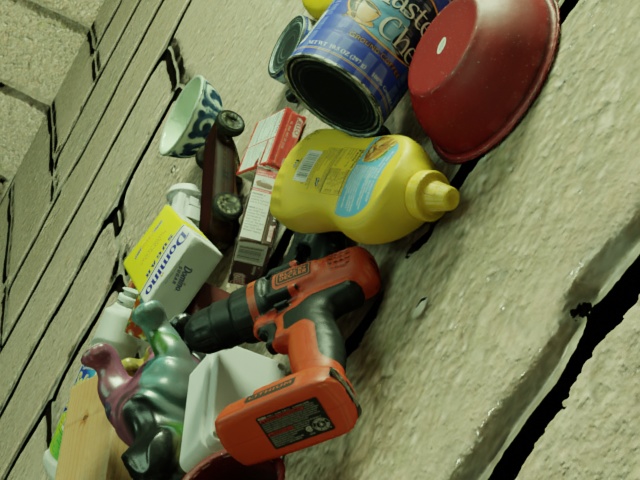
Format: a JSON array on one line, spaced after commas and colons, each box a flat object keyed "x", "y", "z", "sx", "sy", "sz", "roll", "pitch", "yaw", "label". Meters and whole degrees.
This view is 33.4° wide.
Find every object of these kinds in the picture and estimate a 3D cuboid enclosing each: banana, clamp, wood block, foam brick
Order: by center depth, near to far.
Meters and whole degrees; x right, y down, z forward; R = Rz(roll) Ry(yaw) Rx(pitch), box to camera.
[{"x": -0.007, "y": 0.001, "z": 1.017, "sx": 0.165, "sy": 0.036, "sz": 0.210, "roll": -25, "pitch": 42, "yaw": 57, "label": "clamp"}, {"x": -0.216, "y": 0.247, "z": 1.114, "sx": 0.091, "sy": 0.090, "sz": 0.206, "roll": -27, "pitch": 43, "yaw": 29, "label": "wood block"}, {"x": -0.131, "y": 0.093, "z": 1.170, "sx": 0.078, "sy": 0.053, "sz": 0.051, "roll": -43, "pitch": 32, "yaw": 39, "label": "foam brick"}, {"x": 0.012, "y": -0.291, "z": 1.263, "sx": 0.070, "sy": 0.037, "sz": 0.198, "roll": -60, "pitch": 24, "yaw": 17, "label": "banana"}]

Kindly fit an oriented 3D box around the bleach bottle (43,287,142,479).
[{"x": -0.273, "y": 0.179, "z": 1.329, "sx": 0.103, "sy": 0.068, "sz": 0.251, "roll": 26, "pitch": 98, "yaw": 64, "label": "bleach bottle"}]

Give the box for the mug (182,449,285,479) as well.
[{"x": -0.047, "y": 0.218, "z": 0.811, "sx": 0.117, "sy": 0.081, "sz": 0.093, "roll": -1, "pitch": 35, "yaw": 33, "label": "mug"}]

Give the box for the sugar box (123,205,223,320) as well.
[{"x": -0.169, "y": 0.023, "z": 1.202, "sx": 0.093, "sy": 0.048, "sz": 0.176, "roll": -55, "pitch": 20, "yaw": 0, "label": "sugar box"}]

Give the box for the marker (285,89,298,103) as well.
[{"x": -0.004, "y": -0.194, "z": 1.223, "sx": 0.121, "sy": 0.020, "sz": 0.020, "roll": -40, "pitch": 34, "yaw": 45, "label": "marker"}]

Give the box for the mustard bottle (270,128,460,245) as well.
[{"x": 0.042, "y": -0.044, "z": 0.898, "sx": 0.192, "sy": 0.058, "sz": 0.096, "roll": 11, "pitch": 65, "yaw": 51, "label": "mustard bottle"}]

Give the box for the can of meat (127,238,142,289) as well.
[{"x": -0.206, "y": 0.041, "z": 1.375, "sx": 0.102, "sy": 0.057, "sz": 0.084, "roll": -12, "pitch": 59, "yaw": 62, "label": "can of meat"}]

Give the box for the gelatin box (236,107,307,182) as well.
[{"x": -0.056, "y": -0.108, "z": 1.237, "sx": 0.089, "sy": 0.030, "sz": 0.073, "roll": -12, "pitch": 55, "yaw": 61, "label": "gelatin box"}]

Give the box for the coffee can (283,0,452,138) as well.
[{"x": 0.048, "y": -0.177, "z": 0.949, "sx": 0.140, "sy": 0.102, "sz": 0.103, "roll": -55, "pitch": 19, "yaw": -20, "label": "coffee can"}]

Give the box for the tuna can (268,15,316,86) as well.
[{"x": -0.028, "y": -0.228, "z": 1.289, "sx": 0.086, "sy": 0.033, "sz": 0.086, "roll": -47, "pitch": 29, "yaw": 36, "label": "tuna can"}]

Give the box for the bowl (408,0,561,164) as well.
[{"x": 0.121, "y": -0.146, "z": 0.870, "sx": 0.162, "sy": 0.055, "sz": 0.162, "roll": -47, "pitch": 29, "yaw": 35, "label": "bowl"}]

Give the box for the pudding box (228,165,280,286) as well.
[{"x": -0.065, "y": -0.011, "z": 1.107, "sx": 0.114, "sy": 0.039, "sz": 0.090, "roll": 116, "pitch": 167, "yaw": -63, "label": "pudding box"}]

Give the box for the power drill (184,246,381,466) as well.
[{"x": -0.037, "y": 0.091, "z": 0.862, "sx": 0.185, "sy": 0.057, "sz": 0.187, "roll": -24, "pitch": 31, "yaw": 16, "label": "power drill"}]
